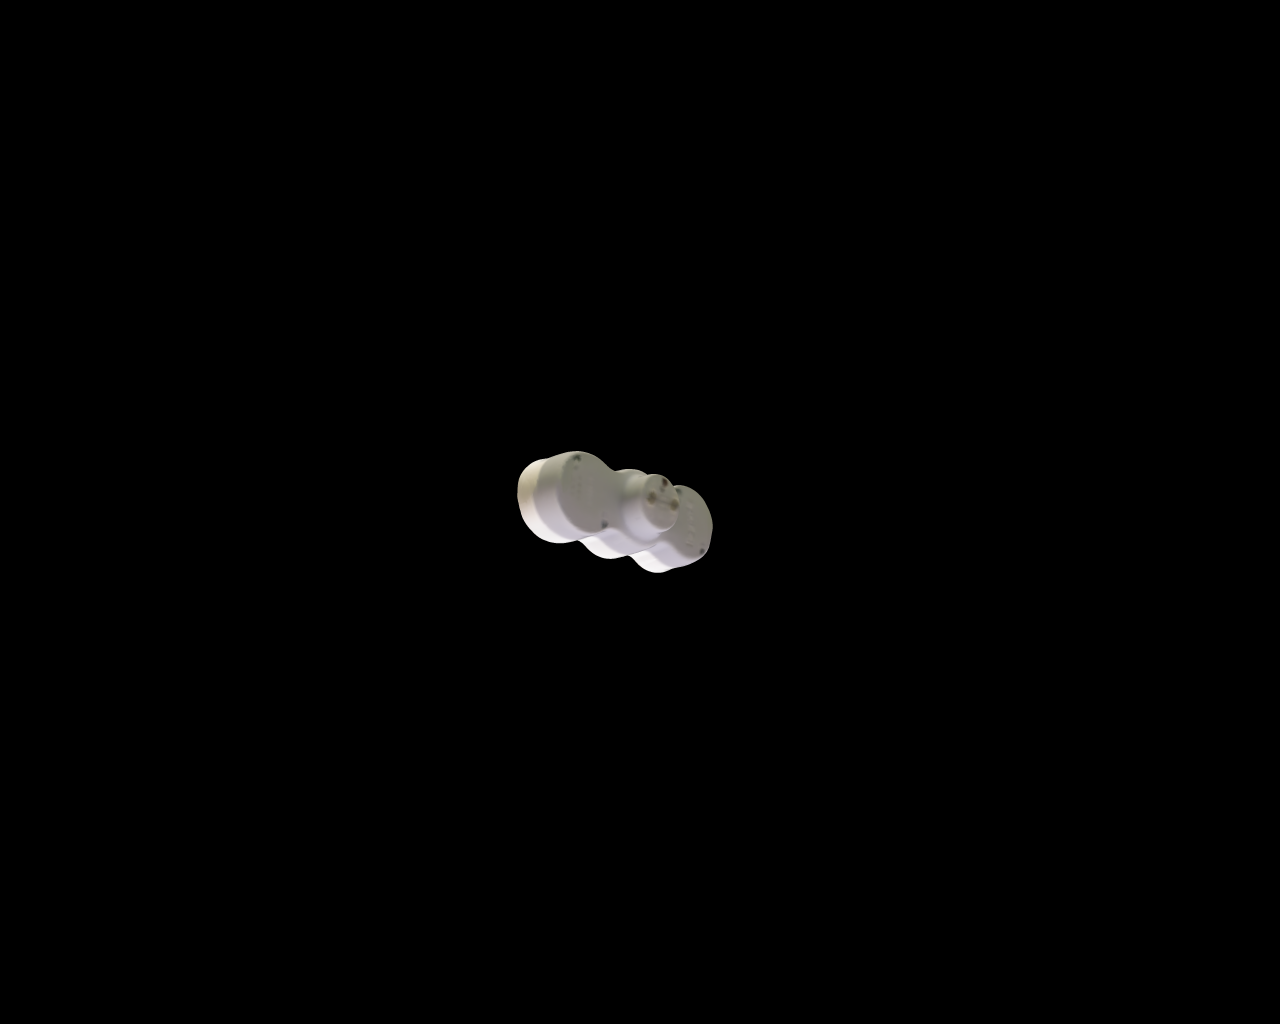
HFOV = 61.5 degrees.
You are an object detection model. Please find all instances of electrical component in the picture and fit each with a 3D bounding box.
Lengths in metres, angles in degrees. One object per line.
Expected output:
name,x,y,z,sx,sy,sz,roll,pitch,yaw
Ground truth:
electrical component,0.001,-0.003,0.650,0.073,0.052,0.138,-17,-26,41
